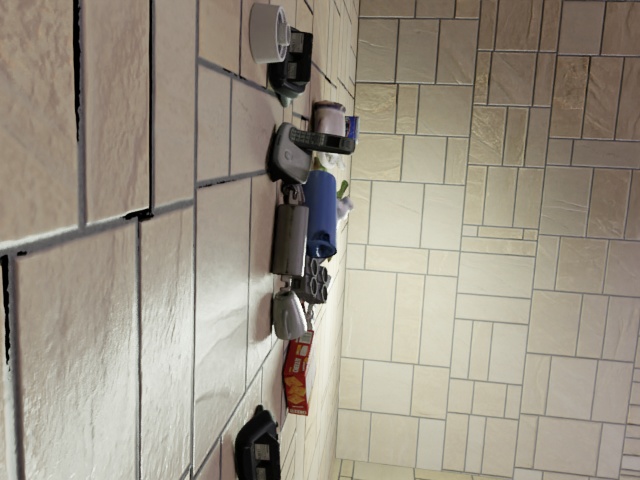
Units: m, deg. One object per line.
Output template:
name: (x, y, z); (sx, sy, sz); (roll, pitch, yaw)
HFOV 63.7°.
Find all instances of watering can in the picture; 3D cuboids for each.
watering can: (0.040, -0.353, 1.770); (0.348, 0.104, 0.224); (0, 93, -76)

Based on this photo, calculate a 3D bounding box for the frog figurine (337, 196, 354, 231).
frog figurine: (0.035, -0.070, 1.648); (0.134, 0.159, 0.126); (75, 5, -48)

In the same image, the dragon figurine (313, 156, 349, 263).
dragon figurine: (0.006, -0.092, 1.832); (0.245, 0.122, 0.407); (-20, 113, -63)
